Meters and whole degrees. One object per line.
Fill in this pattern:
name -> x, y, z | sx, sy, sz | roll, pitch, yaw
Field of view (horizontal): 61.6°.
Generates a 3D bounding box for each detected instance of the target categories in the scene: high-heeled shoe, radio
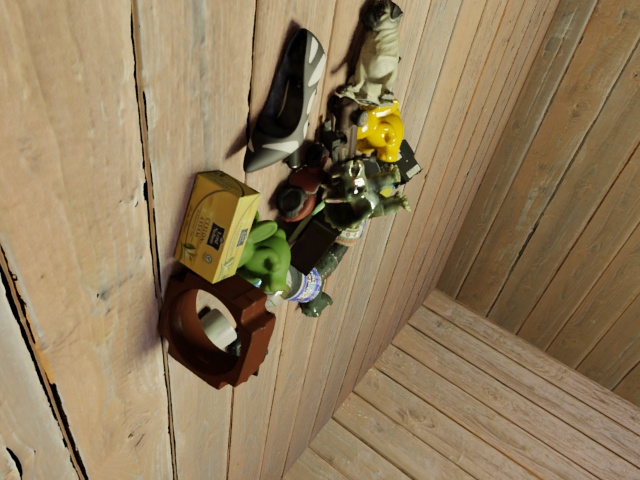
high-heeled shoe -> -0.067, -0.237, 0.922 | 0.249, 0.086, 0.145 | -57, 157, -19
radio -> -0.003, -0.004, 1.291 | 0.131, 0.073, 0.229 | -52, 178, 16

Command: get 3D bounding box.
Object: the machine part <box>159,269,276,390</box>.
machine part -> -0.192, 0.157, 1.001 | 0.087, 0.201, 0.201 | -30, 145, -56

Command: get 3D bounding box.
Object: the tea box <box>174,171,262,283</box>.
tea box -> -0.179, -0.023, 0.932 | 0.068, 0.098, 0.169 | -20, 135, -60

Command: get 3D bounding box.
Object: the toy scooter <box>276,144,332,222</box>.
toy scooter -> -0.025, -0.116, 1.195 | 0.184, 0.075, 0.135 | -62, 163, -3

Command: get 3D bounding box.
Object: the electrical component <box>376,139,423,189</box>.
electrical component -> 0.219, -0.225, 1.523 | 0.058, 0.134, 0.115 | -29, -175, 44

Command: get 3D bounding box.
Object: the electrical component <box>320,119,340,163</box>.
electrical component -> 0.023, -0.217, 1.172 | 0.021, 0.063, 0.093 | -22, 145, -17

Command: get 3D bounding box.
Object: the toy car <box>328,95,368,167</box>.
toy car -> 0.055, -0.230, 1.197 | 0.053, 0.089, 0.202 | -47, 158, -30

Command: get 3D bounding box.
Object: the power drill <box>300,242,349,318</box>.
power drill -> 0.008, 0.121, 1.588 | 0.232, 0.086, 0.207 | -41, 157, -36

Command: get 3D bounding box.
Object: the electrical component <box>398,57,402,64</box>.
electrical component -> 0.149, -0.411, 1.230 | 0.102, 0.045, 0.078 | -33, 176, -45

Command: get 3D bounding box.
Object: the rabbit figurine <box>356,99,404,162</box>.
rabbit figurine -> 0.127, -0.270, 1.277 | 0.173, 0.122, 0.162 | 2, 125, -45

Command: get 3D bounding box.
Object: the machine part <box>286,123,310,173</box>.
machine part -> -0.050, -0.197, 1.074 | 0.084, 0.039, 0.138 | -56, 159, -33

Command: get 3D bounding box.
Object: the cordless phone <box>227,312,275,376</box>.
cordless phone -> -0.159, 0.244, 1.402 | 0.146, 0.089, 0.184 | 96, 21, -47

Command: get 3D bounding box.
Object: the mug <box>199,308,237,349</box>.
mug -> -0.244, 0.212, 1.147 | 0.107, 0.081, 0.109 | -34, 157, -26

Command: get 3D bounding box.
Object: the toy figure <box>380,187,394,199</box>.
toy figure -> 0.178, -0.158, 1.573 | 0.180, 0.089, 0.082 | -49, 134, -16

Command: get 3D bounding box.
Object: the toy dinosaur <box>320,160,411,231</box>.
toy dinosaur -> 0.104, -0.096, 1.267 | 0.192, 0.131, 0.405 | -15, 178, 5

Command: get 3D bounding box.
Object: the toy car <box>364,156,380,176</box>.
toy car -> 0.109, -0.178, 1.408 | 0.056, 0.073, 0.201 | -19, 179, 30

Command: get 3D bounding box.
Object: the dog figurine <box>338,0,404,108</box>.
dog figurine -> 0.121, -0.389, 1.137 | 0.172, 0.121, 0.190 | -160, -98, -78

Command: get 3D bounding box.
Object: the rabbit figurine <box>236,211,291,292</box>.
rabbit figurine -> -0.136, 0.025, 1.079 | 0.170, 0.121, 0.159 | 12, 105, -53

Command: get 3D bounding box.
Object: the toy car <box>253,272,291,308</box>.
toy car -> -0.119, 0.101, 1.234 | 0.161, 0.103, 0.109 | -52, 159, -14
